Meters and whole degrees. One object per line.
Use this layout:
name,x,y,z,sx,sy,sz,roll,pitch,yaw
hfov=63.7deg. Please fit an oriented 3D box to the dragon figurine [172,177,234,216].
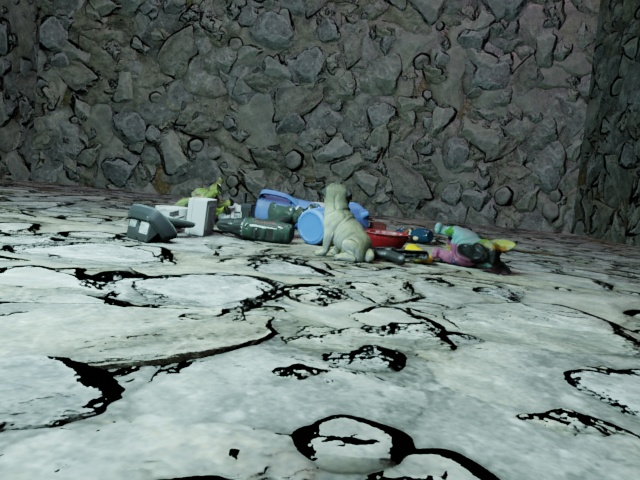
dragon figurine,-0.480,-0.130,2.022,0.242,0.120,0.418,-17,23,12

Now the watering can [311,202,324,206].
watering can,0.007,-0.113,2.242,0.225,0.103,0.349,10,9,31
